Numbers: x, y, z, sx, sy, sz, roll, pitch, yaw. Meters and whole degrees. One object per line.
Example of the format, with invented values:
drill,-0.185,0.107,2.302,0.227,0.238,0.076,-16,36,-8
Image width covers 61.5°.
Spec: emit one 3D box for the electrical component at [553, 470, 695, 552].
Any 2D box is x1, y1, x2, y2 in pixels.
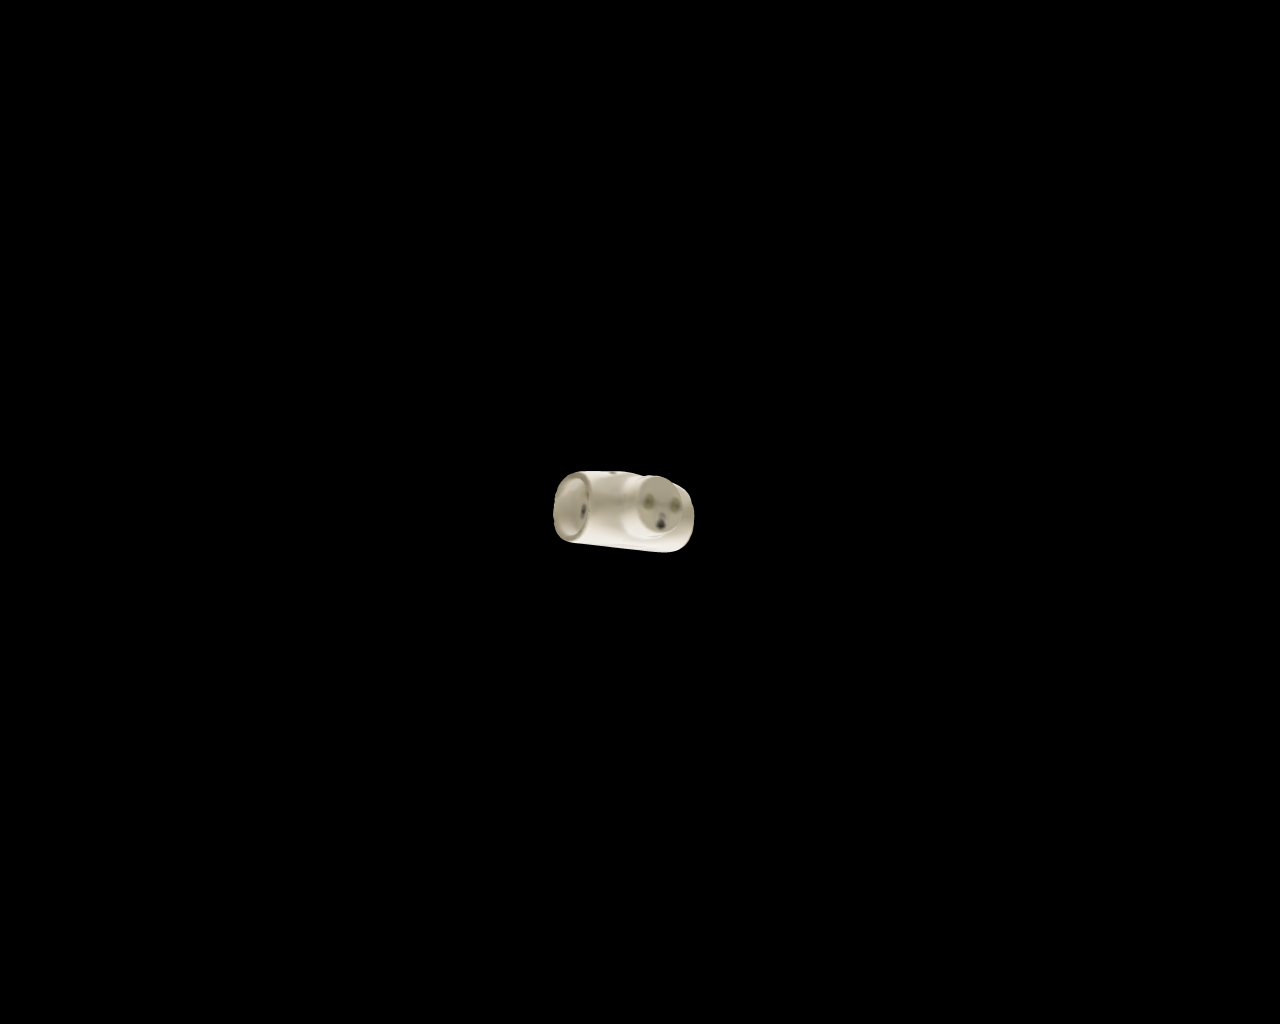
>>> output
electrical component,0.001,-0.003,0.650,0.077,0.043,0.079,8,-14,-35
